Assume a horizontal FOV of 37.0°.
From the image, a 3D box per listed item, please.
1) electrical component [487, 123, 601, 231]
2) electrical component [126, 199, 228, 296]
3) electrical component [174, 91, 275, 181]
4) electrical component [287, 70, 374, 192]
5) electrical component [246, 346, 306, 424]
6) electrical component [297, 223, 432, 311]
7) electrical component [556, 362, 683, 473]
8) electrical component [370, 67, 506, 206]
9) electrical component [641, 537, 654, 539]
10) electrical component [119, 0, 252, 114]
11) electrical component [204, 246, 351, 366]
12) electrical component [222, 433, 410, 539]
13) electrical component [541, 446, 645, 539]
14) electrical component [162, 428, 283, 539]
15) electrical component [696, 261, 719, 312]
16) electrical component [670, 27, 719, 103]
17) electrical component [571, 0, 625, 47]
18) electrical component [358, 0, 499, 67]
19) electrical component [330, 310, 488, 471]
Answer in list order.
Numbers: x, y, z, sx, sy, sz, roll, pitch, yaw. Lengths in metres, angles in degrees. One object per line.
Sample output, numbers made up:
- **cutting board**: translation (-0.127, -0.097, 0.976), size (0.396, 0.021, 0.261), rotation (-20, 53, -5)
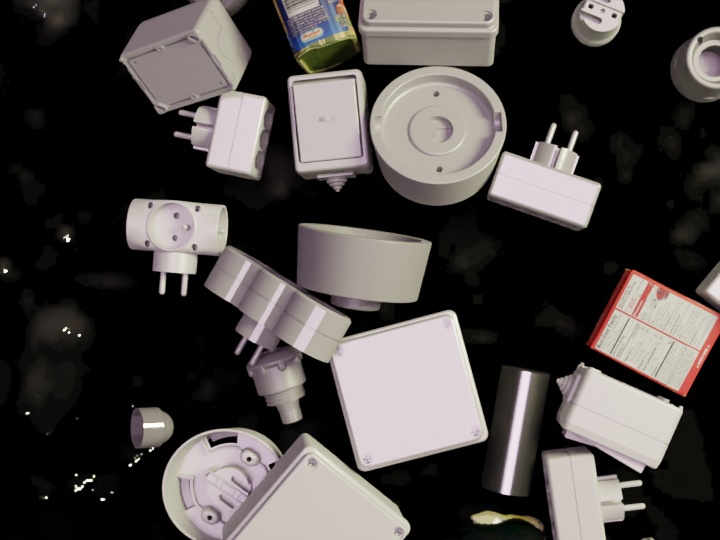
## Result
- **electrical component**: translation (0.156, -0.082, 0.881), size (0.083, 0.047, 0.075), rotation (20, 91, 5)
- **electrical component**: translation (-0.155, -0.018, 0.907), size (0.077, 0.044, 0.079), rotation (4, 90, 5)
- **electrical component**: translation (-0.118, -0.116, 0.904), size (0.077, 0.047, 0.065), rotation (12, 90, 5)
- **electrical component**: translation (-0.024, -0.113, 0.889), size (0.062, 0.061, 0.096), rotation (-5, 89, 4)
- **electrical component**: translation (-0.065, 0.097, 0.899), size (0.048, 0.048, 0.062), rotation (-16, 95, 4)
- **electrical component**: translation (0.000, 0.000, 0.865), size (0.108, 0.108, 0.060), rotation (8, 96, 5)
- **electrical component**: translation (0.200, 0.117, 0.868), size (0.096, 0.062, 0.061), rotation (23, 91, 5)
- **electrical component**: translation (0.063, -0.104, 0.878), size (0.108, 0.060, 0.108), rotation (-1, 67, 2)
- **electrical component**: translation (0.217, 0.245, 0.874), size (0.062, 0.048, 0.048), rotation (-12, 88, 11)
- **electrical component**: translation (-0.147, -0.177, 0.886), size (0.096, 0.061, 0.061), rotation (-12, 131, 28)
- **electrical component**: translation (-0.077, 0.041, 0.873), size (0.138, 0.052, 0.073), rotation (31, 92, 36)
- **electrical component**: translation (-0.036, 0.206, 0.853), size (0.109, 0.056, 0.108), rotation (40, 90, -10)
- **electrical component**: translation (0.193, 0.187, 0.875), size (0.076, 0.047, 0.083), rotation (-8, 88, 4)
- **electrical component**: translation (-0.108, 0.178, 0.890), size (0.099, 0.064, 0.099), rotation (0, 89, 5)
- **electrical component**: translation (0.321, 0.025, 0.852), size (0.083, 0.076, 0.047), rotation (40, 92, 4)
- **electrical component**: translation (0.285, -0.167, 0.872), size (0.055, 0.047, 0.055), rotation (0, 89, 5)
- **electrical component**: translation (0.196, -0.207, 0.881), size (0.040, 0.046, 0.040), rotation (0, 90, 4)
- **electrical component**: translation (0.057, -0.223, 0.870), size (0.109, 0.056, 0.108), rotation (2, 64, 5)
- **electrical component**: translation (0.039, 0.097, 0.883), size (0.109, 0.056, 0.108), rotation (-15, 88, 4)
